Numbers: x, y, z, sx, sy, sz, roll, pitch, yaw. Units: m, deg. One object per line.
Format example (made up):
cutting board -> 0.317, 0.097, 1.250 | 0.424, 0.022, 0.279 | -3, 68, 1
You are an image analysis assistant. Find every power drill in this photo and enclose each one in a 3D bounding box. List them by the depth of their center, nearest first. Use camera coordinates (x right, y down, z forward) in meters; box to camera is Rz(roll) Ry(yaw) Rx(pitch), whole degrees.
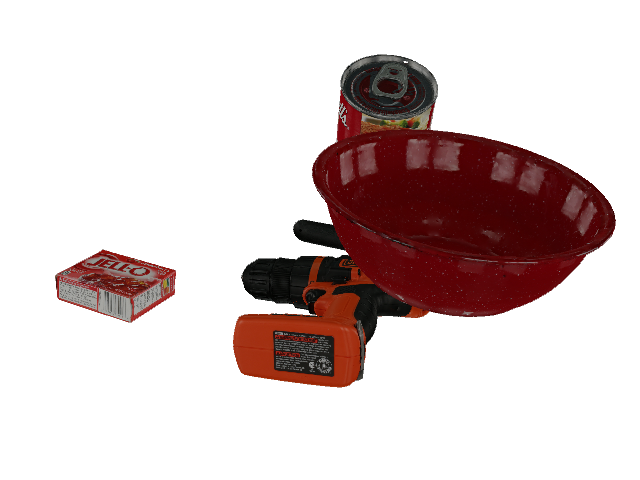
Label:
power drill -> -0.007, 0.060, 0.927 | 0.185, 0.057, 0.187 | 2, 19, 19

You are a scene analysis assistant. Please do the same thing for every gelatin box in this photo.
gelatin box -> -0.194, 0.041, 1.013 | 0.089, 0.030, 0.073 | 15, 25, 23

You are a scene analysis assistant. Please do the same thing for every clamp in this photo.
clamp -> 0.081, 0.006, 1.261 | 0.210, 0.036, 0.164 | 37, 41, 26

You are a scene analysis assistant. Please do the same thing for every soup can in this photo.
soup can -> 0.045, -0.074, 0.772 | 0.068, 0.068, 0.102 | 0, -42, -4

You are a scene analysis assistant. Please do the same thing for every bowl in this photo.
bowl -> 0.072, -0.005, 0.577 | 0.162, 0.055, 0.162 | 6, 27, -3
